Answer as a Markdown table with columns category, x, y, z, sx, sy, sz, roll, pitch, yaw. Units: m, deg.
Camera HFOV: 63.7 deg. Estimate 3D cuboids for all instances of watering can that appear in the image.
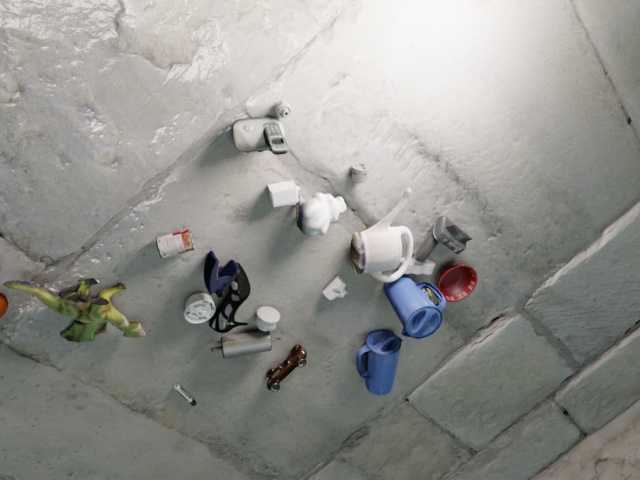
| category | x | y | z | sx | sy | sz | roll | pitch | yaw |
| --- | --- | --- | --- | --- | --- | --- | --- | --- | --- |
| watering can | 0.209 | -0.005 | 1.731 | 0.225 | 0.106 | 0.341 | -8 | 115 | -13 |

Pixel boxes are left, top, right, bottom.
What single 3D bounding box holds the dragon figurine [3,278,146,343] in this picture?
| category | x | y | z | sx | sy | sz | roll | pitch | yaw |
| --- | --- | --- | --- | --- | --- | --- | --- | --- | --- |
| dragon figurine | -0.737 | 0.234 | 1.572 | 0.409 | 0.125 | 0.238 | 12 | 121 | -19 |

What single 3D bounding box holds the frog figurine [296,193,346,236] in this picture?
| category | x | y | z | sx | sy | sz | roll | pitch | yaw |
| --- | --- | --- | --- | --- | --- | --- | --- | --- | --- |
| frog figurine | 0.005 | -0.082 | 1.622 | 0.159 | 0.123 | 0.136 | -3 | 99 | -3 |
